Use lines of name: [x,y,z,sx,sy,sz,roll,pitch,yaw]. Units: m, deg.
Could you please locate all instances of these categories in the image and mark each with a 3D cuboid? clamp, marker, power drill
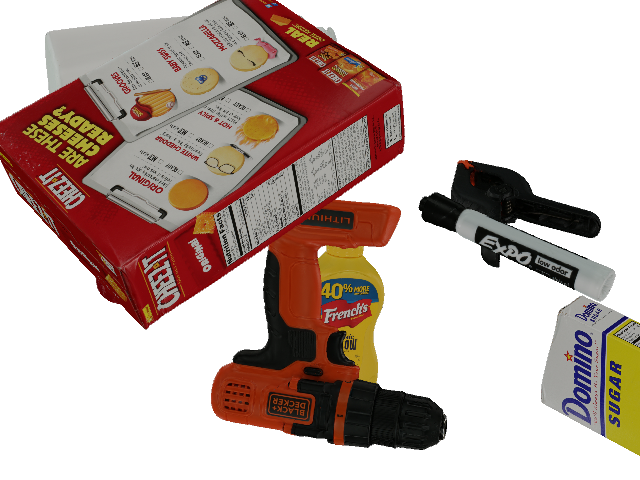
clamp: [0.189,-0.034,1.036,0.120,0.039,0.171,-6,34,-12]
marker: [0.108,0.001,0.604,0.121,0.020,0.020,27,14,30]
power drill: [0.014,0.063,0.821,0.184,0.187,0.057,7,-1,9]

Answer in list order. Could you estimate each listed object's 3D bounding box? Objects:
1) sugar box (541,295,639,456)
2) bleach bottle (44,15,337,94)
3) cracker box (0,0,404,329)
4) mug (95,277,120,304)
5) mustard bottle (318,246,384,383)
sugar box: [0.260,0.122,0.828,0.176,0.093,0.048,25,34,33]
bleach bottle: [-0.108,-0.151,0.933,0.250,0.068,0.103,-11,-30,-17]
cracker box: [-0.077,-0.063,0.692,0.213,0.072,0.164,-35,53,-20]
mug: [-0.191,0.018,1.073,0.093,0.081,0.117,6,31,8]
mustard bottle: [0.021,0.074,1.177,0.096,0.192,0.058,2,14,-12]
